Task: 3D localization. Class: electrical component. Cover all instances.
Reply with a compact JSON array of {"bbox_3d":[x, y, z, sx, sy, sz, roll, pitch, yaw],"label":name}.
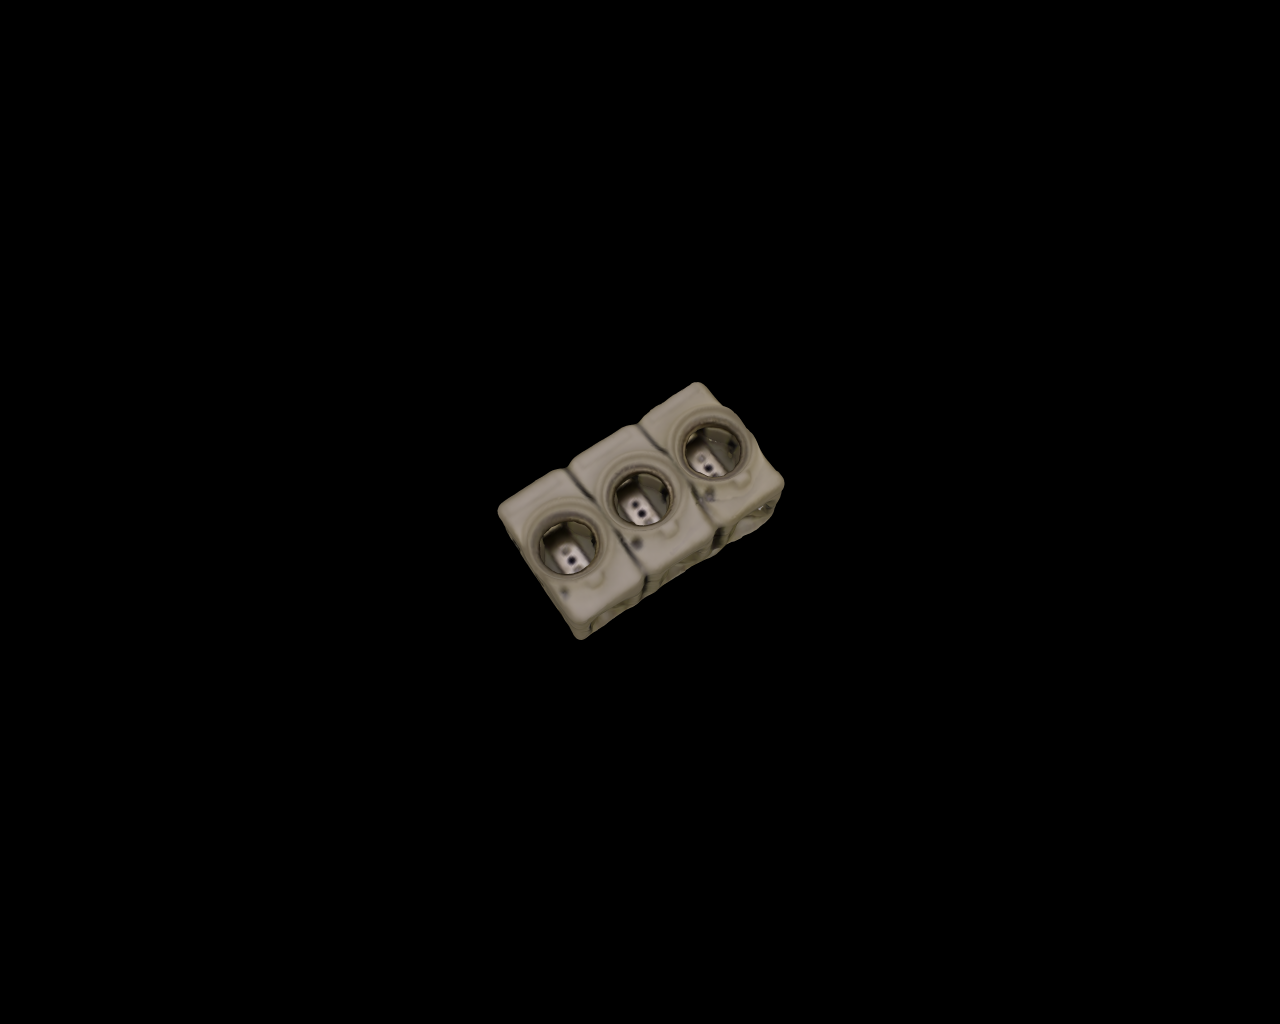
[{"bbox_3d":[0.001,-0.003,0.650,0.150,0.089,0.061,-33,-16,-11],"label":"electrical component"}]
